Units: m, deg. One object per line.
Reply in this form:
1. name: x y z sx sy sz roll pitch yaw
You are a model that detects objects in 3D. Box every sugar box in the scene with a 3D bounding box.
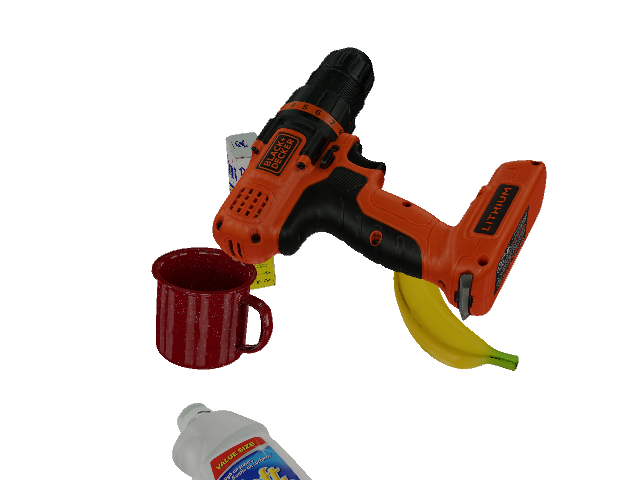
1. sugar box: -0.088 -0.037 1.329 0.048 0.176 0.093 -10 24 -10

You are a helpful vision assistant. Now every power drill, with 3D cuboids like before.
1. power drill: 0.046 -0.040 0.697 0.188 0.184 0.057 19 -29 20

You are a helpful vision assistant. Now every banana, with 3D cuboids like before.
1. banana: 0.096 0.050 0.899 0.069 0.037 0.198 7 31 -21

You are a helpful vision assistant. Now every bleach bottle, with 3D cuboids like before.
1. bleach bottle: -0.052 0.202 0.796 0.102 0.068 0.251 -18 33 -25

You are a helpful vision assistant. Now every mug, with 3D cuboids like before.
1. mug: -0.095 0.065 0.952 0.117 0.081 0.093 15 26 20
